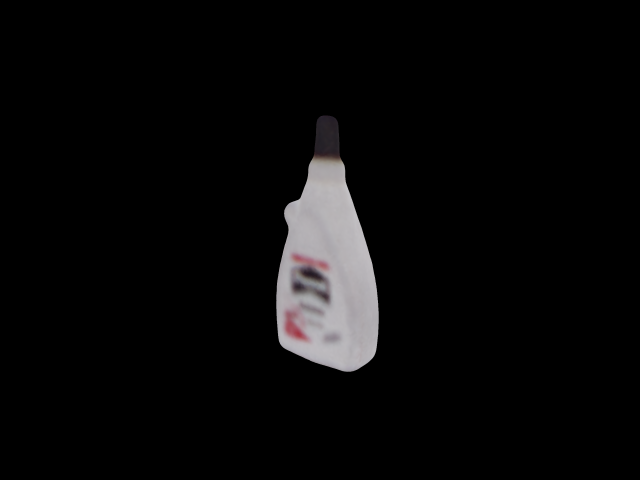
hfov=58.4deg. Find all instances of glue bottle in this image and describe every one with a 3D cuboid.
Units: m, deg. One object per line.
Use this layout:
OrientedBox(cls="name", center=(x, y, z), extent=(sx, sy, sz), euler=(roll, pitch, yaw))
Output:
OrientedBox(cls="glue bottle", center=(0.004, 0.001, 0.400), extent=(0.077, 0.173, 0.037), euler=(11, 19, 34))
